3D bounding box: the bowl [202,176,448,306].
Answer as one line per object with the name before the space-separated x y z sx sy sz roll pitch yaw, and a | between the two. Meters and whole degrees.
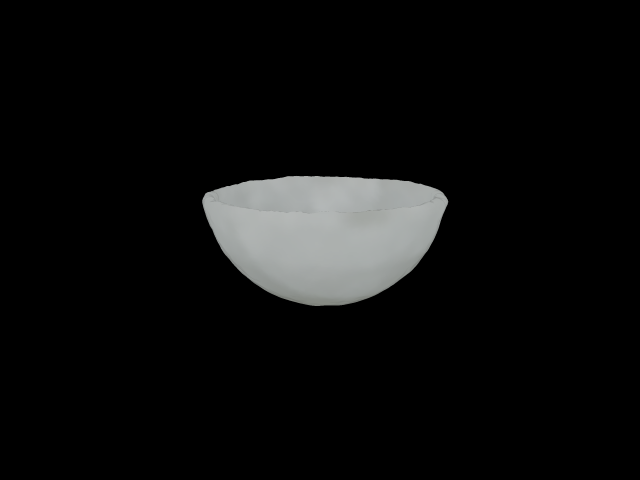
bowl | 0.004 0.001 0.400 0.167 0.075 0.167 0 13 0
